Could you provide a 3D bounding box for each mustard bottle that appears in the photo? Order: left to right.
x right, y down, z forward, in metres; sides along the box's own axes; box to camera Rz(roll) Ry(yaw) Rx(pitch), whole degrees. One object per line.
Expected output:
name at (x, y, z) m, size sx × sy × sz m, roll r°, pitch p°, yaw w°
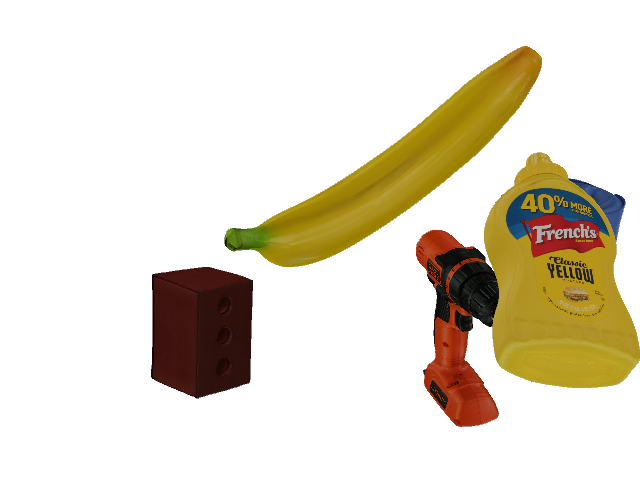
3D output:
mustard bottle at (0.168, 0.011, 0.773) m, size 0.096 × 0.191 × 0.058 m, roll 8°, pitch -40°, yaw -7°

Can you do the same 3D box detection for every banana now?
banana at (0.041, -0.037, 0.597) m, size 0.198 × 0.037 × 0.069 m, roll -34°, pitch -12°, yaw -1°

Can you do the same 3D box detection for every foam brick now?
foam brick at (-0.083, 0.062, 0.748) m, size 0.051 × 0.078 × 0.052 m, roll 13°, pitch 16°, yaw 43°

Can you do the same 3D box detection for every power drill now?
power drill at (0.155, 0.099, 1.132) m, size 0.057 × 0.188 × 0.184 m, roll -8°, pitch 24°, yaw -13°

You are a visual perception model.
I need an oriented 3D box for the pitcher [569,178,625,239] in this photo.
pitcher at (0.305, 0.050, 1.392) m, size 0.149 × 0.243 × 0.145 m, roll 5°, pitch 23°, yaw 6°
